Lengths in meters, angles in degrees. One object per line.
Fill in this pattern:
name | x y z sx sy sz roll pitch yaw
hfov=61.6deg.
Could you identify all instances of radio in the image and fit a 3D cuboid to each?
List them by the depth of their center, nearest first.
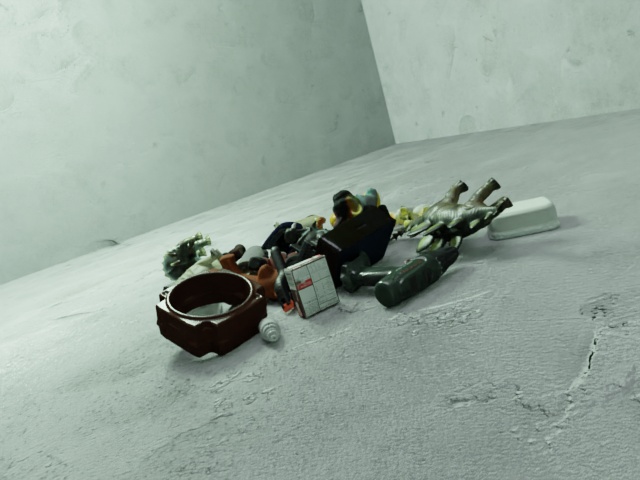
radio | 0.082 0.019 1.299 0.073 0.131 0.229 35 42 27

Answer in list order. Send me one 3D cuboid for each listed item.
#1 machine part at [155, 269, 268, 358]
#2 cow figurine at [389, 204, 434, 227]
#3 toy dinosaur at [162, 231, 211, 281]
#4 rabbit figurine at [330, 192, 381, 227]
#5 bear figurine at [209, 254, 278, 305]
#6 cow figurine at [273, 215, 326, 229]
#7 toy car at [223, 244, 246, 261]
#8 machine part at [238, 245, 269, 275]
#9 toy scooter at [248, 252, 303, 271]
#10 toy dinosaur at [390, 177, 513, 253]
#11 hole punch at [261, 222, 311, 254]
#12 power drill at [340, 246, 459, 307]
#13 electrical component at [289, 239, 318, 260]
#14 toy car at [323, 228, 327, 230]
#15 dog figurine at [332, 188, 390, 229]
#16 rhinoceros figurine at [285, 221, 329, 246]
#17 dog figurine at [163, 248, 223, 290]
machine part | -0.229 0.147 1.144 0.201 0.087 0.201 19 32 36
cow figurine | 0.284 -0.075 1.606 0.168 0.068 0.098 0 15 40
toy dinosaur | -0.472 0.059 1.864 0.192 0.131 0.405 -22 8 -24
rabbit figurine | 0.112 -0.084 1.733 0.173 0.121 0.162 -17 9 -3
bear figurine | -0.163 0.096 1.316 0.196 0.131 0.120 -15 22 30
cow figurine | -0.082 -0.031 1.820 0.195 0.085 0.127 -21 19 -14
toy car | -0.309 0.078 1.652 0.202 0.053 0.089 -33 6 29
machine part | -0.195 0.072 1.547 0.079 0.079 0.243 -14 13 7
toy scooter | -0.089 0.072 1.426 0.184 0.075 0.135 3 -9 19
toy dinosaur | 0.308 -0.049 1.311 0.198 0.105 0.471 -40 6 -13
hole punch | -0.103 0.001 1.608 0.142 0.092 0.116 -52 1 24
power drill | 0.164 0.069 1.167 0.208 0.085 0.232 7 28 42
electrical component | -0.017 0.026 1.351 0.119 0.047 0.075 34 18 30
toy car | -0.008 0.015 1.613 0.074 0.056 0.202 -21 11 10
dog figurine | 0.109 -0.053 1.444 0.108 0.191 0.219 -29 4 23
rhinoceros figurine | -0.003 -0.004 1.489 0.190 0.073 0.112 1 51 -1
dog figurine | -0.339 0.122 1.505 0.190 0.121 0.172 -33 -20 0
